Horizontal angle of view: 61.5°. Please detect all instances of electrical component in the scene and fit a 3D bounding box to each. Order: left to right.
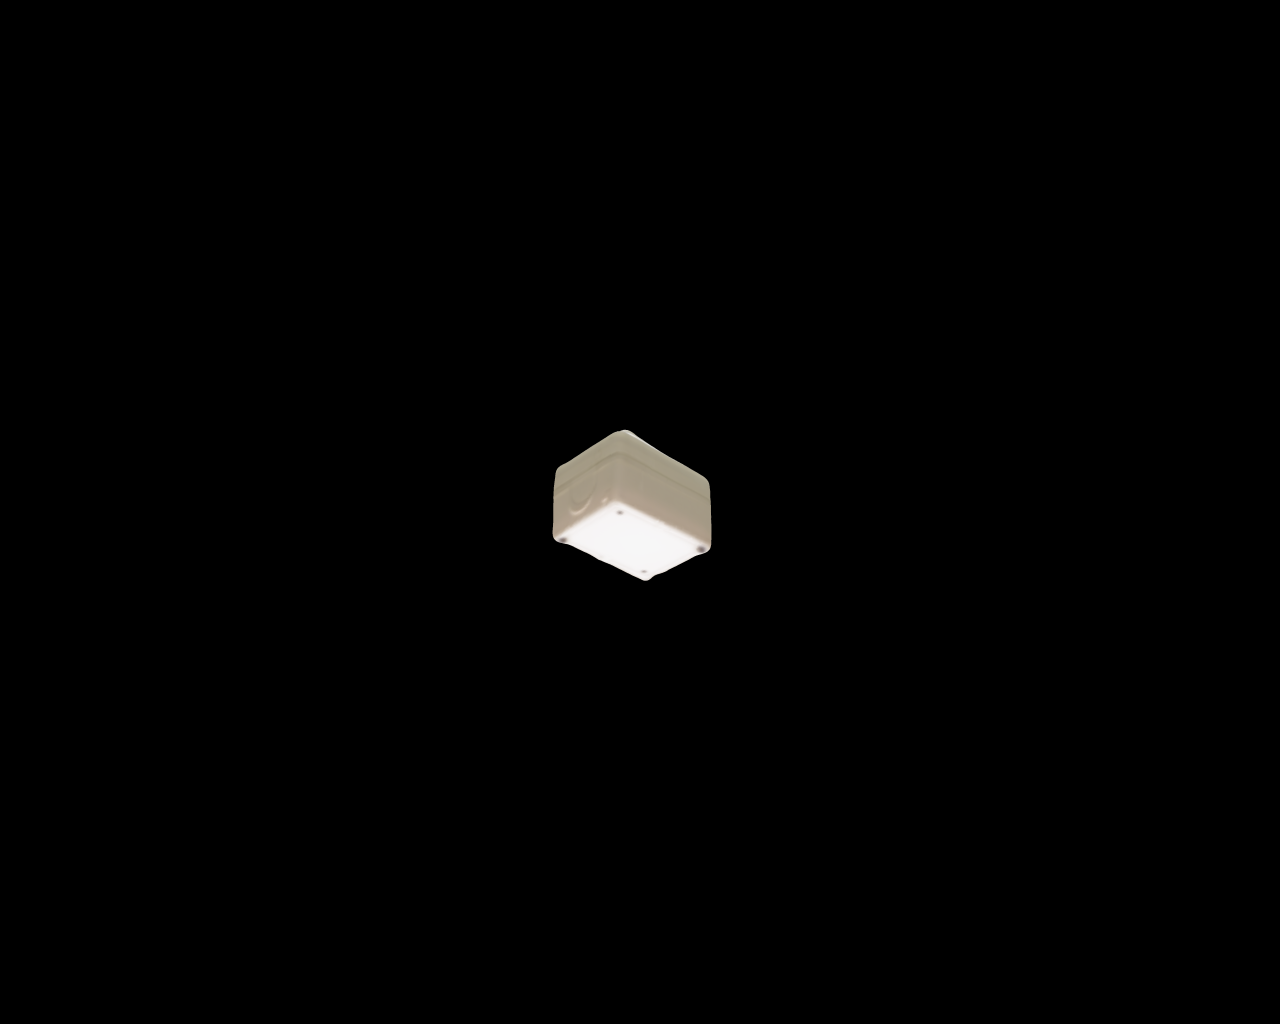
[{"bbox_3d":[0.001,-0.003,0.650,0.096,0.061,0.061,27,-41,-36],"label":"electrical component"}]
